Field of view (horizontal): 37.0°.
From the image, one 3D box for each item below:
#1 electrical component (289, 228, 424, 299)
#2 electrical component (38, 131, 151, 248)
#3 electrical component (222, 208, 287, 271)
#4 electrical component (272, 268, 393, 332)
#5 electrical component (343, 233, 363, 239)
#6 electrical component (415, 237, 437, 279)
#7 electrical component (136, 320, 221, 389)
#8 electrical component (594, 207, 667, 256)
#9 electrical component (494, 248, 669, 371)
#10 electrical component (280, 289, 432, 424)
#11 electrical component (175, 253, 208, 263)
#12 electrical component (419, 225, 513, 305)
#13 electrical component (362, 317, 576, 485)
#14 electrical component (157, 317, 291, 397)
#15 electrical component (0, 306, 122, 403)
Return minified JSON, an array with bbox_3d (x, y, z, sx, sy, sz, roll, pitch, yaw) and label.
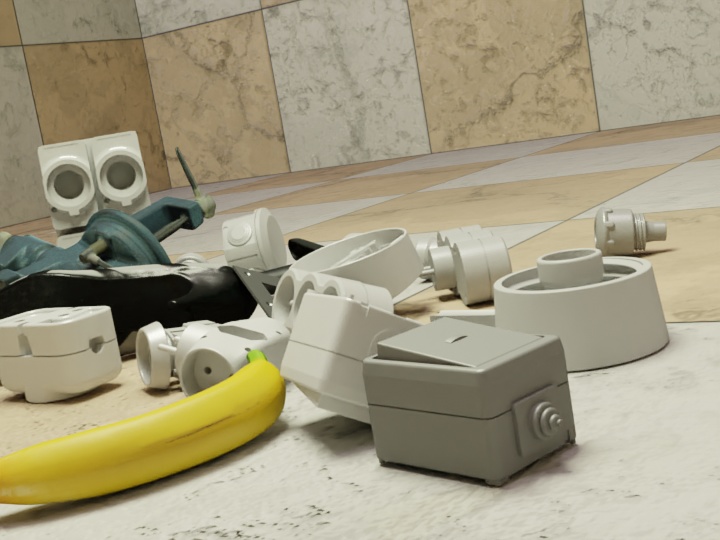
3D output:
[{"bbox_3d":[0.000,0.000,0.884,0.099,0.064,0.099,-32,10,7],"label":"electrical component"},{"bbox_3d":[-0.278,-0.050,1.168,0.105,0.186,0.060,-12,9,-12],"label":"electrical component"},{"bbox_3d":[-0.115,-0.025,1.183,0.051,0.080,0.080,-14,8,12],"label":"electrical component"},{"bbox_3d":[-0.007,0.034,0.784,0.074,0.052,0.138,13,-1,-24],"label":"electrical component"},{"bbox_3d":[0.010,-0.018,1.128,0.040,0.040,0.078,-15,10,-32],"label":"electrical component"},{"bbox_3d":[0.079,-0.011,1.013,0.046,0.040,0.040,2,13,27],"label":"electrical component"},{"bbox_3d":[-0.128,0.059,0.769,0.055,0.048,0.066,-6,6,-27],"label":"electrical component"},{"bbox_3d":[0.243,-0.034,0.965,0.062,0.048,0.048,-2,10,8],"label":"electrical component"},{"bbox_3d":[0.136,0.020,0.677,0.108,0.060,0.108,-10,9,2],"label":"electrical component"},{"bbox_3d":[-0.003,0.050,0.602,0.062,0.061,0.096,20,-6,-19],"label":"electrical component"},{"bbox_3d":[-0.187,0.006,1.182,0.043,0.043,0.062,-10,10,-3],"label":"electrical component"},{"bbox_3d":[0.079,-0.003,0.916,0.074,0.052,0.138,-10,9,-3],"label":"electrical component"},{"bbox_3d":[0.056,0.059,0.512,0.062,0.061,0.096,-17,12,-41],"label":"electrical component"},{"bbox_3d":[-0.095,0.057,0.711,0.079,0.043,0.077,13,18,22],"label":"electrical component"},{"bbox_3d":[-0.227,0.063,0.806,0.095,0.059,0.054,-3,11,36],"label":"electrical component"}]
